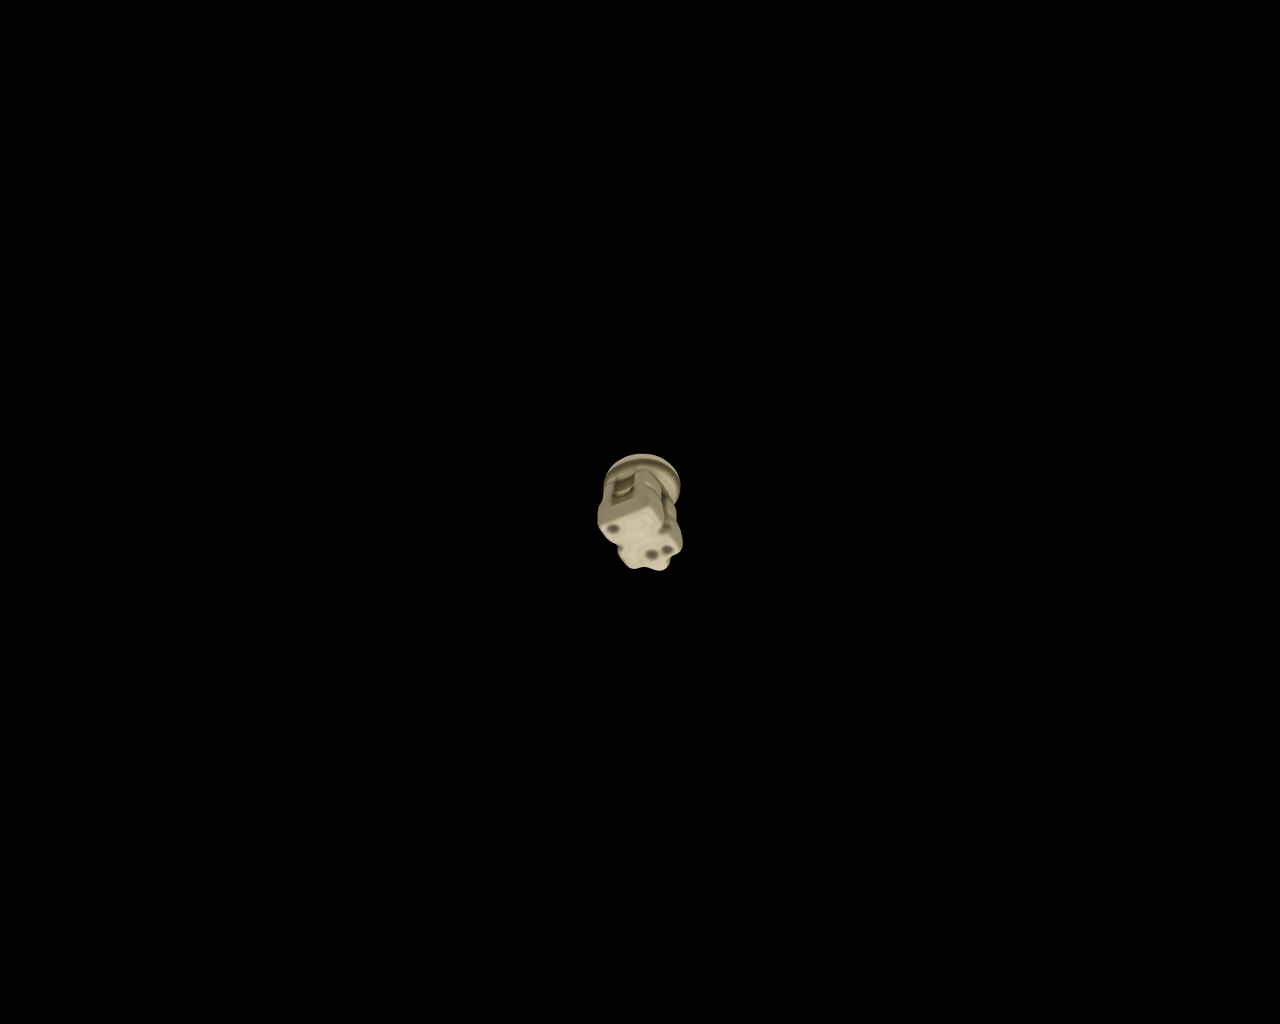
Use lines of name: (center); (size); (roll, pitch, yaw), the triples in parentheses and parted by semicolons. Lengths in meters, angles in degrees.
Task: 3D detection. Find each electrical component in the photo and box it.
electrical component: (0.001, -0.003, 0.650); (0.048, 0.055, 0.066); (-20, -50, 17)
